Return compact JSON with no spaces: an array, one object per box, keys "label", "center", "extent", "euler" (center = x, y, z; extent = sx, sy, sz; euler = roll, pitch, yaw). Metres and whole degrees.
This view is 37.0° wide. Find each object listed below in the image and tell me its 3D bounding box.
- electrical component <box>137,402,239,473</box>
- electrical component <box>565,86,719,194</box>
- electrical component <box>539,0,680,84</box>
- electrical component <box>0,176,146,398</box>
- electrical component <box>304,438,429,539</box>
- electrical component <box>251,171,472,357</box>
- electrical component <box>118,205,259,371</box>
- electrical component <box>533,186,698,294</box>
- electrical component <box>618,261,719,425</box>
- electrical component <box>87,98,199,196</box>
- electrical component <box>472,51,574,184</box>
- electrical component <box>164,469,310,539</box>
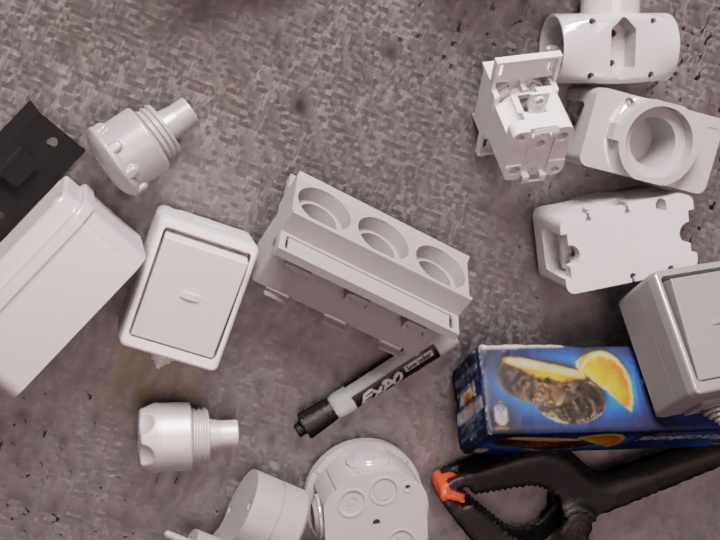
[{"label":"electrical component","center":[-0.108,0.104,0.673],"extent":[0.062,0.043,0.043],"euler":[-1,101,-13]},{"label":"electrical component","center":[0.179,-0.084,0.690],"extent":[0.089,0.056,0.050],"euler":[12,99,-14]},{"label":"electrical component","center":[0.157,-0.158,0.676],"extent":[0.077,0.043,0.079],"euler":[-3,102,-11]},{"label":"electrical component","center":[-0.184,0.007,0.618],"extent":[0.113,0.078,0.057],"euler":[-46,110,0]},{"label":"electrical component","center":[0.005,0.155,0.704],"extent":[0.080,0.051,0.080],"euler":[-2,102,-12]},{"label":"electrical component","center":[0.000,0.000,0.661],"extent":[0.121,0.078,0.063],"euler":[26,124,-16]},{"label":"electrical component","center":[-0.106,0.017,0.646],"extent":[0.062,0.061,0.096],"euler":[18,97,-15]},{"label":"electrical component","center":[0.163,-0.022,0.699],"extent":[0.089,0.056,0.050],"euler":[-11,104,-10]},{"label":"electrical component","center":[0.212,0.047,0.664],"extent":[0.062,0.061,0.096],"euler":[-9,70,-16]},{"label":"electrical component","center":[-0.125,-0.077,0.632],"extent":[0.062,0.048,0.048],"euler":[-36,107,-10]},{"label":"electrical component","center":[0.100,-0.092,0.661],"extent":[0.042,0.063,0.081],"euler":[-8,145,-9]},{"label":"electrical component","center":[-0.096,0.189,0.688],"extent":[0.074,0.052,0.138],"euler":[26,95,-16]}]
